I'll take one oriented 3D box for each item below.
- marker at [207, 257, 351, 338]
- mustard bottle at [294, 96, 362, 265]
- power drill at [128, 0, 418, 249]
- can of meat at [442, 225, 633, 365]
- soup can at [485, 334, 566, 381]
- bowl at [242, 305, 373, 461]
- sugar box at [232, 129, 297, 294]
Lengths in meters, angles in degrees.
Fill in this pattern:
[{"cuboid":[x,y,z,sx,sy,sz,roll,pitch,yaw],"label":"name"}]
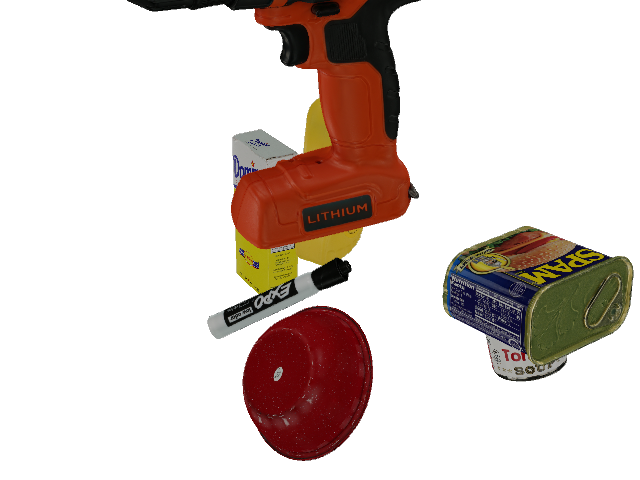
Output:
[{"cuboid":[-0.030,0.043,0.799,0.121,0.020,0.020,-25,-9,20],"label":"marker"},{"cuboid":[0.015,-0.076,1.000,0.058,0.192,0.096,20,40,19],"label":"mustard bottle"},{"cuboid":[-0.014,-0.089,0.573,0.184,0.188,0.057,-12,37,-18],"label":"power drill"},{"cuboid":[0.146,0.033,0.726,0.101,0.057,0.084,-18,28,-33],"label":"can of meat"},{"cuboid":[0.173,0.063,0.930,0.068,0.102,0.068,-14,17,4],"label":"soup can"},{"cuboid":[-0.027,0.139,1.081,0.162,0.162,0.055,0,-16,41],"label":"bowl"},{"cuboid":[-0.063,-0.027,1.206,0.048,0.176,0.093,-15,28,-25],"label":"sugar box"}]
